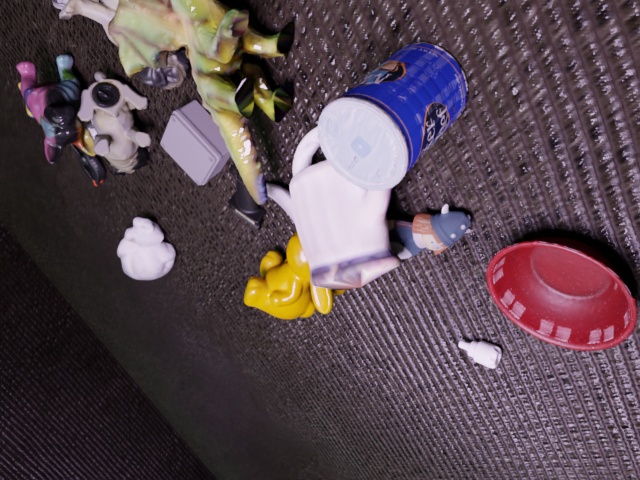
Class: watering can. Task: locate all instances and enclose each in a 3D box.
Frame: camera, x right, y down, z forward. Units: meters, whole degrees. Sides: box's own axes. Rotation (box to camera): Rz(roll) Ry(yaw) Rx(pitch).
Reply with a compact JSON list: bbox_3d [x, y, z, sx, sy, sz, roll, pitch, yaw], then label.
[{"bbox_3d":[0.002,-0.037,0.735,0.344,0.104,0.226,-23,78,59],"label":"watering can"}]

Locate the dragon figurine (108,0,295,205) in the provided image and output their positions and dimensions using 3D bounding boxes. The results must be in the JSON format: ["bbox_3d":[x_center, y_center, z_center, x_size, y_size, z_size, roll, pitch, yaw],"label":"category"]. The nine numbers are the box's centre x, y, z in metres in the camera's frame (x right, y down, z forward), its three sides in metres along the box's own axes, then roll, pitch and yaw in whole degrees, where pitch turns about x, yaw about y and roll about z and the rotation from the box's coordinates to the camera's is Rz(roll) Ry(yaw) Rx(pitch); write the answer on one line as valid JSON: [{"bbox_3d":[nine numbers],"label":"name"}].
[{"bbox_3d":[-0.168,-0.232,0.683,0.244,0.125,0.400,25,136,16],"label":"dragon figurine"}]

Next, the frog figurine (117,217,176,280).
[{"bbox_3d":[-0.422,0.022,1.266,0.137,0.126,0.156,16,139,-16],"label":"frog figurine"}]
